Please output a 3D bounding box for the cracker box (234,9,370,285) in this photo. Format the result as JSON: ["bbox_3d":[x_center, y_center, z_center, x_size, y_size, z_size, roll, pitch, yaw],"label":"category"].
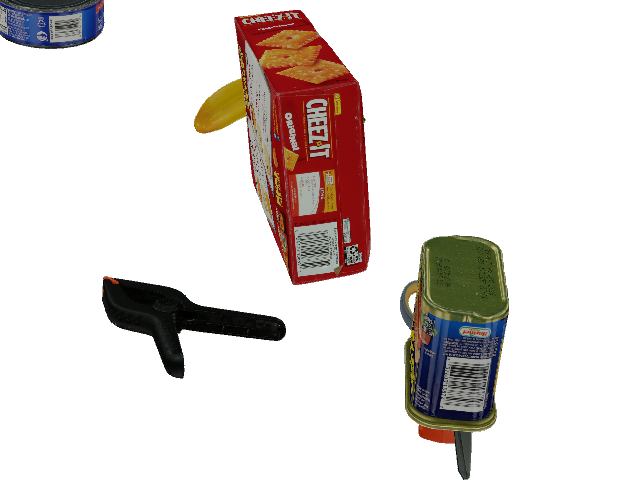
[{"bbox_3d":[-0.017,-0.087,0.898,0.072,0.164,0.214,-9,28,-8],"label":"cracker box"}]

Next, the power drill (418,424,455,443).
[{"bbox_3d":[0.140,0.120,1.142,0.057,0.188,0.184,8,25,9],"label":"power drill"}]

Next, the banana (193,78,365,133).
[{"bbox_3d":[-0.047,-0.145,1.102,0.197,0.037,0.070,-7,48,-29],"label":"banana"}]

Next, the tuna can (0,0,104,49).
[{"bbox_3d":[-0.209,-0.180,0.821,0.086,0.034,0.086,5,35,-4],"label":"tuna can"}]

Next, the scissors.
[{"bbox_3d":[0.102,0.106,0.925,0.096,0.201,0.016,18,-40,5],"label":"scissors"}]

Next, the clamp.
[{"bbox_3d":[-0.164,0.085,1.127,0.210,0.036,0.164,18,20,28],"label":"clamp"}]

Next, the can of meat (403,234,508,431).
[{"bbox_3d":[0.085,0.055,0.671,0.057,0.084,0.102,5,29,2],"label":"can of meat"}]
